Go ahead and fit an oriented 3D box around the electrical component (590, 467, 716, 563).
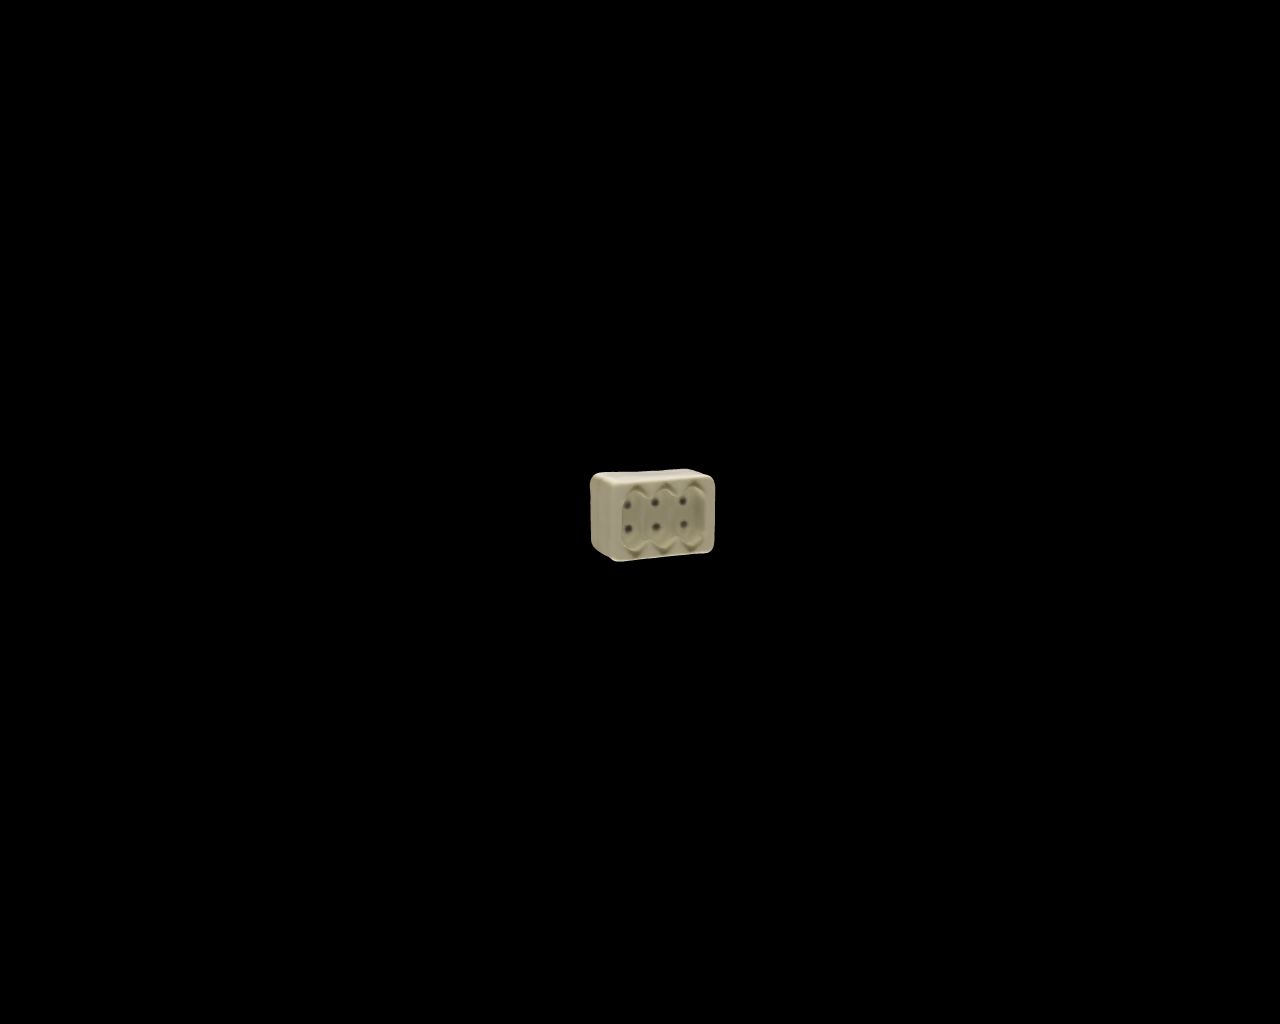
[{"bbox_3d":[0.001,-0.003,0.650,0.066,0.047,0.077,-4,12,-20],"label":"electrical component"}]
